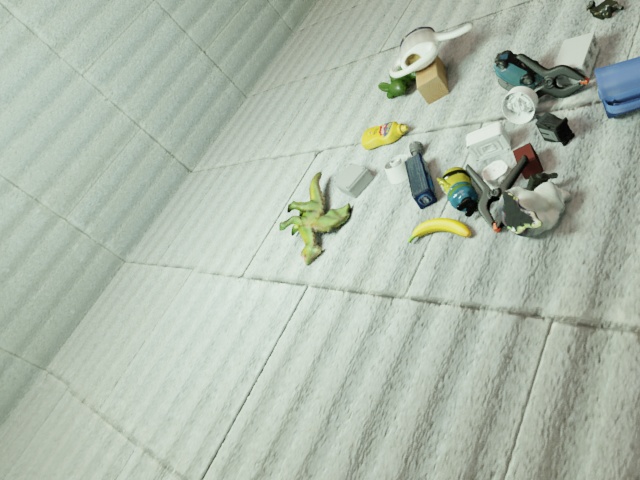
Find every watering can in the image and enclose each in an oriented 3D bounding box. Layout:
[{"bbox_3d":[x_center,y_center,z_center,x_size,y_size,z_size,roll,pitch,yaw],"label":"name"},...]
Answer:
[{"bbox_3d":[0.407,-0.730,1.929,0.344,0.102,0.230,-28,34,28],"label":"watering can"}]

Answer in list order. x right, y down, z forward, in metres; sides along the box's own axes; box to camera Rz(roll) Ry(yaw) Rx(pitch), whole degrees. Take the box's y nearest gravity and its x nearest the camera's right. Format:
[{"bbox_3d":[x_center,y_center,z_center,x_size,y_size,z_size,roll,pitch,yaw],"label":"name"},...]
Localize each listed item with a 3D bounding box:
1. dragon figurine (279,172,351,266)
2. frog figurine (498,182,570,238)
[{"bbox_3d":[0.006,-0.093,1.852,0.243,0.120,0.418,7,58,31],"label":"dragon figurine"},{"bbox_3d":[0.520,-0.082,1.254,0.161,0.120,0.139,-24,44,-32],"label":"frog figurine"}]
